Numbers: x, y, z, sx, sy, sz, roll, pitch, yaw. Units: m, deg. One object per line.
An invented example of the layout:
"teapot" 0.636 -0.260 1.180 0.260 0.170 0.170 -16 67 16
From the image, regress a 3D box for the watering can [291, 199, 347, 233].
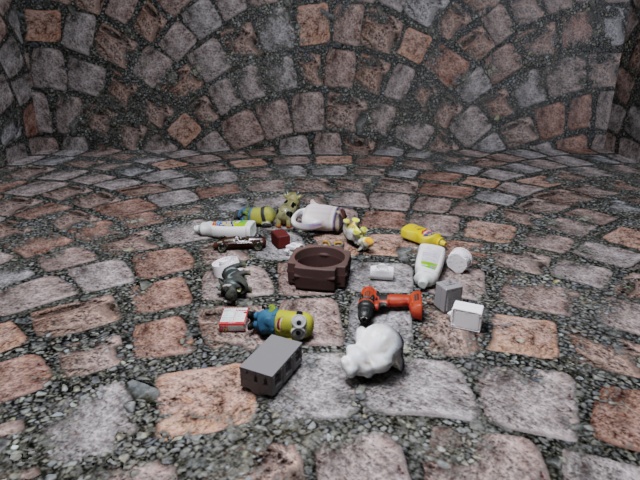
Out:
"watering can" 0.007 -0.111 2.201 0.224 0.102 0.353 6 23 13

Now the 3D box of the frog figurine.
"frog figurine" 0.121 0.268 1.255 0.159 0.120 0.140 2 37 -28
